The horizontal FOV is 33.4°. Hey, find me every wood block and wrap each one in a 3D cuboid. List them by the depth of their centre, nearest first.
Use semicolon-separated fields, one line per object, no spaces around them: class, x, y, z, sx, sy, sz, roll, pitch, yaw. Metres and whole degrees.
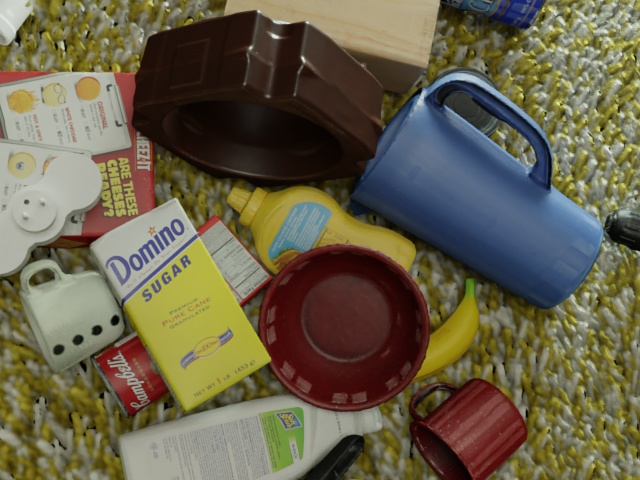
wood block;0.008;-0.225;1.086;0.206;0.091;0.090;13;78;-7

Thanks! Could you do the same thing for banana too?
banana;0.089;0.112;1.080;0.197;0.037;0.070;-26;65;-15

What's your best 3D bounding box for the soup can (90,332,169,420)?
soup can;-0.158;0.115;1.018;0.102;0.068;0.068;-31;86;-15

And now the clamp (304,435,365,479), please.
clamp;-0.033;0.261;0.958;0.210;0.036;0.164;-14;41;5

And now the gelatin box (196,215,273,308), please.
gelatin box;-0.103;0.032;1.064;0.073;0.030;0.089;-41;88;-16

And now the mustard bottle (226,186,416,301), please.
mustard bottle;-0.007;0.001;1.068;0.191;0.058;0.096;29;102;-2

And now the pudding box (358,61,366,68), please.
pudding box;-0.017;-0.163;1.086;0.113;0.090;0.039;10;78;-7

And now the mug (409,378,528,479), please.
mug;0.141;0.184;1.053;0.081;0.093;0.117;-37;51;-19

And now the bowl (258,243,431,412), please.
bowl;0.024;0.079;1.020;0.162;0.055;0.162;1;98;5

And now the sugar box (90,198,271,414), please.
sugar box;-0.128;0.059;0.976;0.093;0.048;0.176;-30;86;-16

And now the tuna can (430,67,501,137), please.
tuna can;0.152;-0.140;1.140;0.086;0.034;0.086;2;79;-10

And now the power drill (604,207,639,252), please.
power drill;0.409;-0.057;1.157;0.184;0.057;0.187;18;79;-10

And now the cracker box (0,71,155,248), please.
cracker box;-0.270;-0.076;1.035;0.213;0.072;0.164;-1;81;-11

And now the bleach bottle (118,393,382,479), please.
bleach bottle;-0.060;0.205;1.021;0.250;0.068;0.102;-11;83;-14

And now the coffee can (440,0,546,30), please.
coffee can;0.170;-0.294;1.138;0.140;0.103;0.103;16;77;-7

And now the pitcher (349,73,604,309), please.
pitcher;0.165;-0.044;1.070;0.242;0.149;0.145;33;71;-6
